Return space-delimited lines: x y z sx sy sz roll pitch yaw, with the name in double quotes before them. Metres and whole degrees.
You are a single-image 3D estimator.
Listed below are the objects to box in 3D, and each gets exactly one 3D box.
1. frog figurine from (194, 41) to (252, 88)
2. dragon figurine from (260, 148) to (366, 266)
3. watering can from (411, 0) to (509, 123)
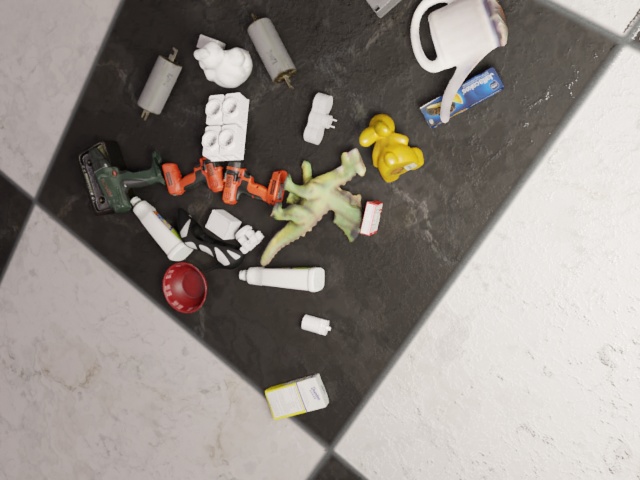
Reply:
"frog figurine" -0.272 -0.498 1.457 0.137 0.122 0.160 -12 3 21
"dragon figurine" 0.004 -0.072 1.429 0.243 0.406 0.123 23 14 8
"watering can" 0.344 -0.466 1.247 0.223 0.352 0.103 -18 -18 22
